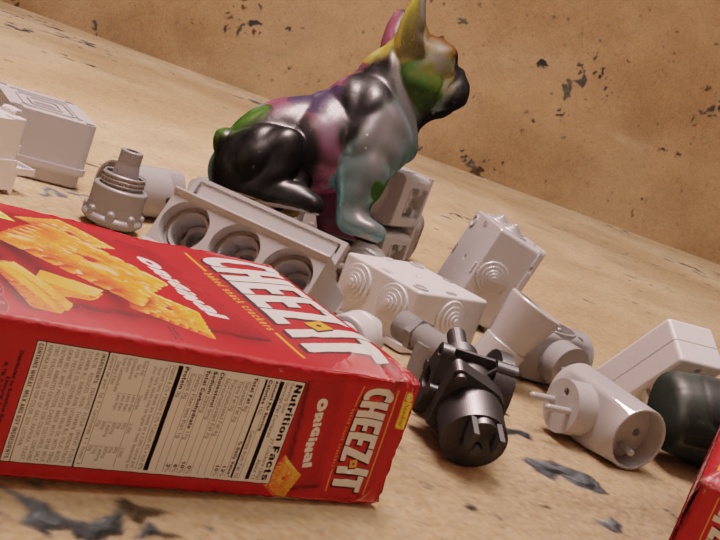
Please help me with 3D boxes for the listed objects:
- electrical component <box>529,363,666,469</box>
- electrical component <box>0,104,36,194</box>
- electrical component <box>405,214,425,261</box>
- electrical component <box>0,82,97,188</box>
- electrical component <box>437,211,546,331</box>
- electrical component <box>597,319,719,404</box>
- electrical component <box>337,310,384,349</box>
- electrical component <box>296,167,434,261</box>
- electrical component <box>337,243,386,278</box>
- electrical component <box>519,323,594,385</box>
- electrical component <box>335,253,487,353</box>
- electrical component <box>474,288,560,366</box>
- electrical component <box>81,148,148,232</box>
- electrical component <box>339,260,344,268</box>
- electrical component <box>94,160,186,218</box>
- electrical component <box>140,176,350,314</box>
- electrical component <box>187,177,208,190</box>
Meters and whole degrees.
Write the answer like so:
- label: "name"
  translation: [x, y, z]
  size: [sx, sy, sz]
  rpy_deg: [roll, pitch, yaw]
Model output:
- label: "electrical component"
  translation: [0.150, 0.094, 0.718]
  size: [0.079, 0.043, 0.077]
  rpy_deg: [14, 12, -27]
- label: "electrical component"
  translation: [-0.317, -0.111, 0.828]
  size: [0.121, 0.063, 0.079]
  rpy_deg: [26, 12, 28]
- label: "electrical component"
  translation: [0.017, -0.048, 1.146]
  size: [0.095, 0.053, 0.059]
  rpy_deg: [21, 11, 4]
- label: "electrical component"
  translation: [-0.285, -0.119, 0.944]
  size: [0.078, 0.057, 0.113]
  rpy_deg: [14, 12, -29]
- label: "electrical component"
  translation: [0.113, -0.001, 0.976]
  size: [0.048, 0.099, 0.099]
  rpy_deg: [31, 8, -15]
- label: "electrical component"
  translation: [0.232, 0.092, 0.817]
  size: [0.047, 0.083, 0.075]
  rpy_deg: [14, 50, -29]
- label: "electrical component"
  translation: [-0.011, 0.045, 0.693]
  size: [0.035, 0.035, 0.061]
  rpy_deg: [25, 15, 24]
- label: "electrical component"
  translation: [-0.037, -0.071, 1.026]
  size: [0.186, 0.105, 0.060]
  rpy_deg: [26, 12, 28]
- label: "electrical component"
  translation: [0.000, 0.000, 0.916]
  size: [0.040, 0.040, 0.078]
  rpy_deg: [21, 11, 5]
- label: "electrical component"
  translation: [0.152, 0.069, 0.838]
  size: [0.077, 0.044, 0.079]
  rpy_deg: [13, 14, -34]
- label: "electrical component"
  translation: [0.038, 0.026, 0.833]
  size: [0.100, 0.048, 0.100]
  rpy_deg: [9, 16, -47]
- label: "electrical component"
  translation: [0.110, 0.052, 0.792]
  size: [0.044, 0.065, 0.044]
  rpy_deg: [38, 7, -5]
- label: "electrical component"
  translation: [-0.185, -0.063, 0.833]
  size: [0.048, 0.062, 0.048]
  rpy_deg: [19, 11, -4]
- label: "electrical component"
  translation: [-0.046, -0.011, 0.867]
  size: [0.079, 0.044, 0.077]
  rpy_deg: [8, 15, -24]
- label: "electrical component"
  translation: [-0.180, -0.067, 0.910]
  size: [0.043, 0.043, 0.081]
  rpy_deg: [27, 13, 33]
- label: "electrical component"
  translation: [-0.075, -0.001, 0.709]
  size: [0.121, 0.078, 0.063]
  rpy_deg: [25, -17, 22]
- label: "electrical component"
  translation: [-0.131, -0.062, 0.942]
  size: [0.040, 0.040, 0.078]
  rpy_deg: [23, -7, 16]
